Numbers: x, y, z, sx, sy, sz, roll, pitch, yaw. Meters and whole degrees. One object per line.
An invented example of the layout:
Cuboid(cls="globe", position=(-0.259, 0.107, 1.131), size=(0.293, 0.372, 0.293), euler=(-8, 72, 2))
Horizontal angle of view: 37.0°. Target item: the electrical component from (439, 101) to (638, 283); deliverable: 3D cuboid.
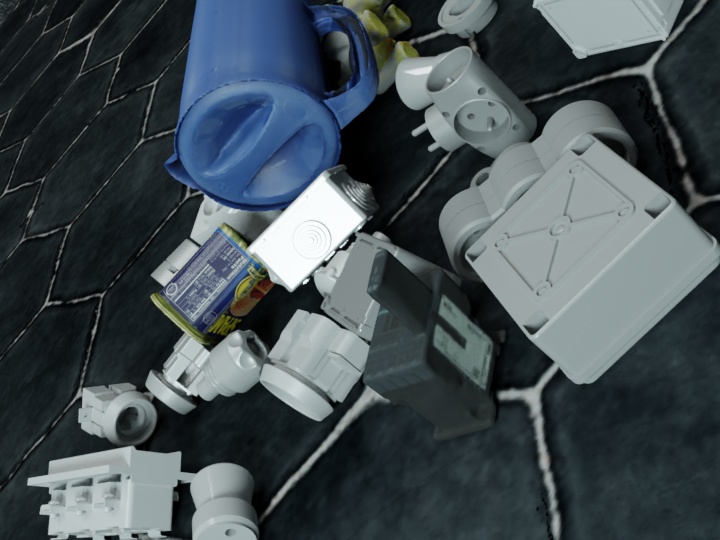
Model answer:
Cuboid(cls="electrical component", position=(0.110, -0.059, 0.704), size=(0.138, 0.052, 0.073), euler=(-39, 32, 18))

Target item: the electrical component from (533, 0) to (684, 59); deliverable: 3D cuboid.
Cuboid(cls="electrical component", position=(0.182, -0.197, 0.750), size=(0.096, 0.062, 0.061), euler=(-1, 56, 53))

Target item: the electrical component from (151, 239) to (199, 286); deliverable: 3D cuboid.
Cuboid(cls="electrical component", position=(-0.155, 0.005, 0.985), size=(0.047, 0.055, 0.055), euler=(-50, 30, -7))

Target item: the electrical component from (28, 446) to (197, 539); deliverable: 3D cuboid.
Cuboid(cls="electrical component", position=(-0.194, 0.176, 0.836), size=(0.121, 0.079, 0.063), euler=(-17, 66, 43))

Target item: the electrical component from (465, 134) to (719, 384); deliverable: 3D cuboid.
Cuboid(cls="electrical component", position=(0.130, -0.008, 0.618), size=(0.108, 0.056, 0.108), euler=(-45, 31, 9))

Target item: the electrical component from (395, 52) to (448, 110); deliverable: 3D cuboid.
Cuboid(cls="electrical component", position=(0.067, -0.159, 0.884), size=(0.065, 0.044, 0.044), euler=(-7, 51, 43))

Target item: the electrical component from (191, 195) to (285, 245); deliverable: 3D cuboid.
Cuboid(cls="electrical component", position=(-0.095, -0.087, 0.998), size=(0.089, 0.062, 0.150), euler=(-26, 38, 36))

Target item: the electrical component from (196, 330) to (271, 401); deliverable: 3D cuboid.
Cuboid(cls="electrical component", position=(-0.102, 0.078, 0.844), size=(0.062, 0.043, 0.043), euler=(-40, 32, 21))

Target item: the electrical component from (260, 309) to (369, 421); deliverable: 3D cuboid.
Cuboid(cls="electrical component", position=(-0.033, 0.068, 0.751), size=(0.078, 0.058, 0.057), euler=(10, 62, 57))

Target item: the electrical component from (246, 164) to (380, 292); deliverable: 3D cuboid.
Cuboid(cls="electrical component", position=(-0.033, -0.033, 0.838), size=(0.100, 0.048, 0.099), euler=(-44, 1, 12))

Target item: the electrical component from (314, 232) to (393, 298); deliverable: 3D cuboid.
Cuboid(cls="electrical component", position=(0.000, 0.000, 0.795), size=(0.062, 0.048, 0.048), euler=(-52, 29, -17))

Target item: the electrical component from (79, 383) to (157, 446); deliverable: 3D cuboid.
Cuboid(cls="electrical component", position=(-0.206, 0.123, 0.923), size=(0.055, 0.066, 0.048), euler=(15, 103, 49))

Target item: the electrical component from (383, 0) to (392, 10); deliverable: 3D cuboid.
Cuboid(cls="electrical component", position=(0.001, -0.295, 1.095), size=(0.044, 0.065, 0.044), euler=(-33, 34, 27))

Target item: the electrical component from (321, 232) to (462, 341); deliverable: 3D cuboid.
Cuboid(cls="electrical component", position=(0.021, 0.017, 0.725), size=(0.061, 0.061, 0.096), euler=(-64, 20, 1))

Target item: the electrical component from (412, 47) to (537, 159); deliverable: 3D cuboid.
Cuboid(cls="electrical component", position=(0.074, -0.112, 0.785), size=(0.079, 0.077, 0.044), euler=(-30, 35, 32))

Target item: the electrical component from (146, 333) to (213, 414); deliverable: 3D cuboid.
Cuboid(cls="electrical component", position=(-0.143, 0.085, 0.887), size=(0.055, 0.048, 0.066), euler=(-52, 14, -3))

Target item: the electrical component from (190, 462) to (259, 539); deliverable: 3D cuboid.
Cuboid(cls="electrical component", position=(-0.093, 0.166, 0.734), size=(0.045, 0.045, 0.055), euler=(-40, 32, 17))
